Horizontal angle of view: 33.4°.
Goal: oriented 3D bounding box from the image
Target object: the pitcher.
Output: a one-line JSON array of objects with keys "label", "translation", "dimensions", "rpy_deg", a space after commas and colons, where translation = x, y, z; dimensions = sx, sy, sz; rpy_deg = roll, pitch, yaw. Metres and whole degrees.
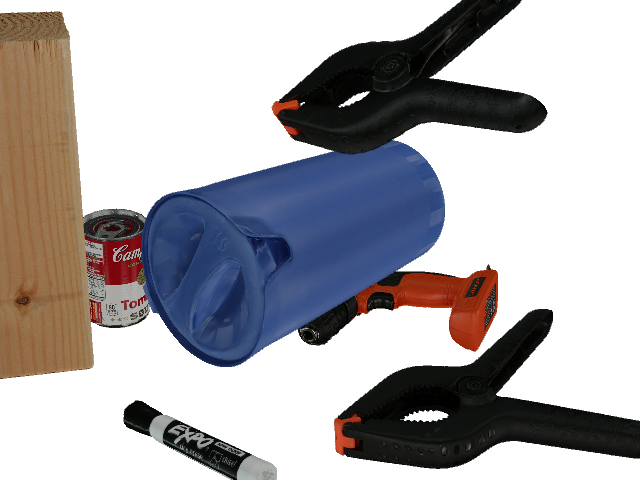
[{"label": "pitcher", "translation": [-0.019, -0.001, 0.854], "dimensions": [0.149, 0.145, 0.242], "rpy_deg": [33, 37, 31]}]

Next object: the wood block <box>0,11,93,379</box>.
[{"label": "wood block", "translation": [-0.193, -0.028, 0.650], "dimensions": [0.090, 0.206, 0.090], "rpy_deg": [-5, 23, -15]}]

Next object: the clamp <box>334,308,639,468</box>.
[{"label": "clamp", "translation": [0.109, 0.110, 0.756], "dimensions": [0.210, 0.036, 0.164], "rpy_deg": [-8, 29, -7]}]

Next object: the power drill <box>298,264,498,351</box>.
[{"label": "power drill", "translation": [0.085, 0.067, 1.138], "dimensions": [0.188, 0.057, 0.184], "rpy_deg": [9, 30, 22]}]

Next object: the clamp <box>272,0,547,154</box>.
[{"label": "clamp", "translation": [0.055, -0.089, 0.641], "dimensions": [0.172, 0.120, 0.039], "rpy_deg": [-24, -47, 16]}]

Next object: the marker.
[{"label": "marker", "translation": [-0.076, 0.123, 0.644], "dimensions": [0.121, 0.020, 0.020], "rpy_deg": [16, 10, 38]}]

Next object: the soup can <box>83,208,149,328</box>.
[{"label": "soup can", "translation": [-0.207, 0.028, 1.072], "dimensions": [0.068, 0.102, 0.068], "rpy_deg": [2, 26, -1]}]
